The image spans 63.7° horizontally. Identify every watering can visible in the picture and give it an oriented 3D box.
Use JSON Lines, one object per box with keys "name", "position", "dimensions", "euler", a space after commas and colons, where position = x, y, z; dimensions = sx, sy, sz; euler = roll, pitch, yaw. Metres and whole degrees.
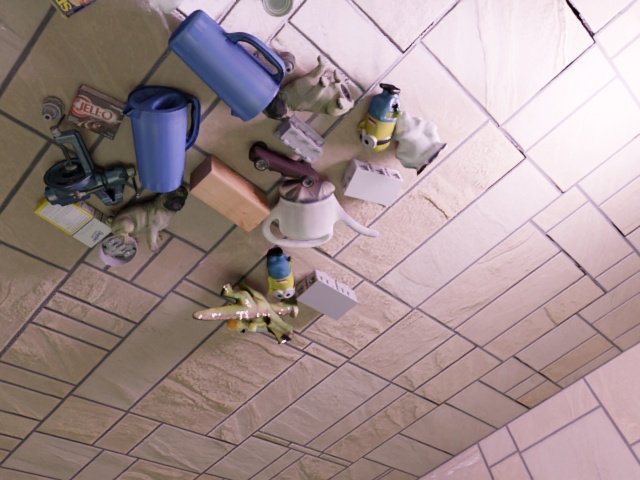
{"name": "watering can", "position": [0.004, -0.074, 1.468], "dimensions": [0.348, 0.106, 0.219], "euler": [-5, 128, -8]}

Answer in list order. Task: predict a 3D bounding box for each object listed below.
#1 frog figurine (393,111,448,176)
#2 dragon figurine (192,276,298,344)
{"name": "frog figurine", "position": [0.250, -0.270, 1.389], "dimensions": [0.160, 0.124, 0.135], "euler": [46, 122, 2]}
{"name": "dragon figurine", "position": [-0.183, 0.229, 1.549], "dimensions": [0.244, 0.414, 0.120], "euler": [27, 109, 15]}
